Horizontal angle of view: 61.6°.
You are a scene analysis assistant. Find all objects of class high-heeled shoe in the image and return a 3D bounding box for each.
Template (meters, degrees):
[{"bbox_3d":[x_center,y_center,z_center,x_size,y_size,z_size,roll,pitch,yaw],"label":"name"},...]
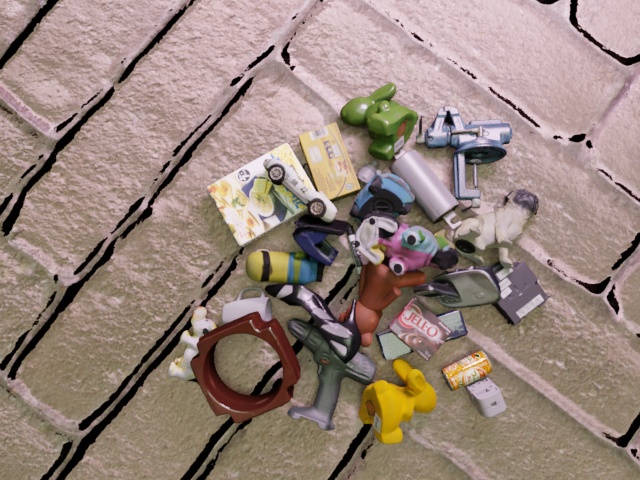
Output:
[{"bbox_3d":[-0.022,0.183,1.202,0.249,0.086,0.145,9,73,20],"label":"high-heeled shoe"}]

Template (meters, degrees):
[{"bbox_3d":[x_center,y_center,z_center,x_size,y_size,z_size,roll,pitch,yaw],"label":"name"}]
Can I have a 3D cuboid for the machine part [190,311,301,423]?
[{"bbox_3d":[-0.157,0.270,1.155,0.201,0.087,0.201,-25,96,8],"label":"machine part"}]

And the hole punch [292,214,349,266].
[{"bbox_3d":[-0.003,-0.004,1.224,0.116,0.142,0.092,15,109,8],"label":"hole punch"}]

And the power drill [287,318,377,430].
[{"bbox_3d":[-0.002,0.310,1.226,0.232,0.086,0.207,23,79,1],"label":"power drill"}]

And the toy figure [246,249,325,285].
[{"bbox_3d":[-0.079,0.062,1.233,0.180,0.089,0.082,7,80,2],"label":"toy figure"}]

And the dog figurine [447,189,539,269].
[{"bbox_3d":[0.407,-0.046,1.259,0.173,0.121,0.190,19,58,20],"label":"dog figurine"}]

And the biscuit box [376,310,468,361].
[{"bbox_3d":[0.234,0.217,1.239,0.203,0.059,0.062,-16,84,-2],"label":"biscuit box"}]

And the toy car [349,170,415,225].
[{"bbox_3d":[0.146,-0.095,1.238,0.109,0.161,0.103,36,42,-9],"label":"toy car"}]

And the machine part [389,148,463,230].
[{"bbox_3d":[0.240,-0.123,1.246,0.079,0.079,0.243,-35,78,-3],"label":"machine part"}]

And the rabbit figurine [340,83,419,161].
[{"bbox_3d":[0.130,-0.293,1.248,0.170,0.121,0.159,32,70,29],"label":"rabbit figurine"}]

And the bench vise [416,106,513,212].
[{"bbox_3d":[0.333,-0.190,1.244,0.224,0.129,0.240,1,79,-2],"label":"bench vise"}]

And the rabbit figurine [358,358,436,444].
[{"bbox_3d":[0.185,0.351,1.206,0.173,0.122,0.162,-1,100,-23],"label":"rabbit figurine"}]

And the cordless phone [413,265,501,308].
[{"bbox_3d":[0.298,0.100,1.174,0.147,0.184,0.088,-14,75,37],"label":"cordless phone"}]

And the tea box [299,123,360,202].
[{"bbox_3d":[0.021,-0.177,1.263,0.098,0.068,0.169,-18,87,-2],"label":"tea box"}]

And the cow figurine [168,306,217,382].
[{"bbox_3d":[-0.274,0.241,1.226,0.098,0.068,0.167,21,89,-5],"label":"cow figurine"}]

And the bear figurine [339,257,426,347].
[{"bbox_3d":[0.135,0.137,1.229,0.132,0.120,0.195,-1,117,-41],"label":"bear figurine"}]

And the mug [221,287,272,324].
[{"bbox_3d":[-0.169,0.162,1.231,0.107,0.080,0.109,-3,73,4],"label":"mug"}]

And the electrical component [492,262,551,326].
[{"bbox_3d":[0.449,0.114,1.252,0.115,0.058,0.134,-35,86,-5],"label":"electrical component"}]

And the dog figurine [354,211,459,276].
[{"bbox_3d":[0.204,0.008,1.196,0.192,0.219,0.108,30,109,32],"label":"dog figurine"}]

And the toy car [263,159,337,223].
[{"bbox_3d":[-0.045,-0.112,1.188,0.202,0.073,0.056,41,90,0],"label":"toy car"}]
